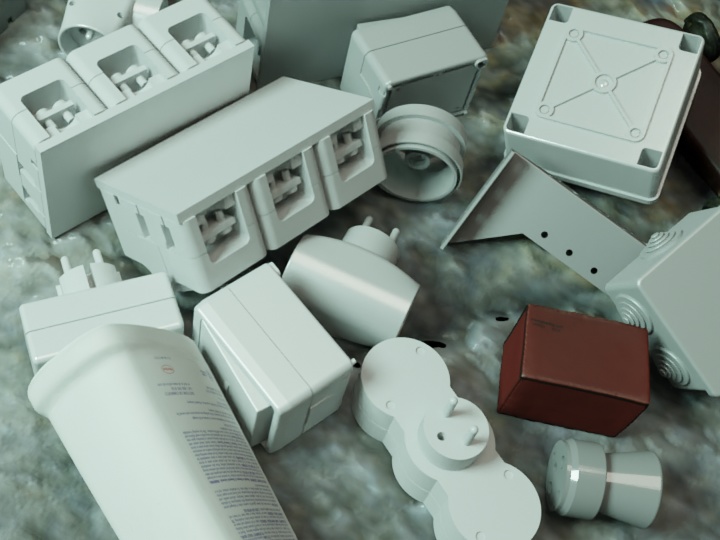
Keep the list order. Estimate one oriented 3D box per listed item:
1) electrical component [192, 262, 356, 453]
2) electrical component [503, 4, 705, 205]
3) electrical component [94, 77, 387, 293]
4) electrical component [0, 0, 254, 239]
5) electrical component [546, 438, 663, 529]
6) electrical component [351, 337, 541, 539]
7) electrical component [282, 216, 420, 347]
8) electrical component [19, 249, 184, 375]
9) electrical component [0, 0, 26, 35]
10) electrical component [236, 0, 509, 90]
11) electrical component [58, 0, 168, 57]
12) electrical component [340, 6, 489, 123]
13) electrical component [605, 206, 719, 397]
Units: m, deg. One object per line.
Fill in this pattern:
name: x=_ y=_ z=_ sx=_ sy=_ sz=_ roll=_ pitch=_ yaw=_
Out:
electrical component: x=-0.058 y=0.047 z=0.612 sx=0.061 sy=0.061 sz=0.096 roll=-32 pitch=69 yaw=-26
electrical component: x=0.165 y=-0.113 z=0.731 sx=0.109 sy=0.056 sz=0.108 roll=18 pitch=73 yaw=17
electrical component: x=-0.068 y=-0.053 z=0.655 sx=0.150 sy=0.061 sz=0.089 roll=-35 pitch=38 yaw=-30
electrical component: x=-0.147 y=-0.099 z=0.669 sx=0.150 sy=0.089 sz=0.061 roll=-33 pitch=70 yaw=-27
electrical component: x=0.139 y=0.122 z=0.615 sx=0.055 sy=0.045 sz=0.045 roll=10 pitch=57 yaw=-5
electrical component: x=0.049 y=0.094 z=0.597 sx=0.052 sy=0.073 sz=0.138 roll=-25 pitch=66 yaw=-24
electrical component: x=0.000 y=0.000 z=0.663 sx=0.077 sy=0.044 sz=0.079 roll=24 pitch=57 yaw=4
electrical component: x=-0.152 y=0.021 z=0.619 sx=0.083 sy=0.047 sz=0.075 roll=-14 pitch=62 yaw=-19
electrical component: x=-0.271 y=-0.180 z=0.715 sx=0.050 sy=0.055 sz=0.089 roll=28 pitch=58 yaw=7
electrical component: x=0.012 y=-0.198 z=0.752 sx=0.186 sy=0.105 sz=0.060 roll=-14 pitch=63 yaw=-19
electrical component: x=-0.157 y=-0.174 z=0.742 sx=0.079 sy=0.043 sz=0.077 roll=14 pitch=57 yaw=-2
electrical component: x=0.040 y=-0.141 z=0.748 sx=0.096 sy=0.061 sz=0.061 roll=-20 pitch=64 yaw=-22
electrical component: x=0.213 y=0.018 z=0.667 sx=0.100 sy=0.048 sz=0.099 roll=-38 pitch=97 yaw=-15
